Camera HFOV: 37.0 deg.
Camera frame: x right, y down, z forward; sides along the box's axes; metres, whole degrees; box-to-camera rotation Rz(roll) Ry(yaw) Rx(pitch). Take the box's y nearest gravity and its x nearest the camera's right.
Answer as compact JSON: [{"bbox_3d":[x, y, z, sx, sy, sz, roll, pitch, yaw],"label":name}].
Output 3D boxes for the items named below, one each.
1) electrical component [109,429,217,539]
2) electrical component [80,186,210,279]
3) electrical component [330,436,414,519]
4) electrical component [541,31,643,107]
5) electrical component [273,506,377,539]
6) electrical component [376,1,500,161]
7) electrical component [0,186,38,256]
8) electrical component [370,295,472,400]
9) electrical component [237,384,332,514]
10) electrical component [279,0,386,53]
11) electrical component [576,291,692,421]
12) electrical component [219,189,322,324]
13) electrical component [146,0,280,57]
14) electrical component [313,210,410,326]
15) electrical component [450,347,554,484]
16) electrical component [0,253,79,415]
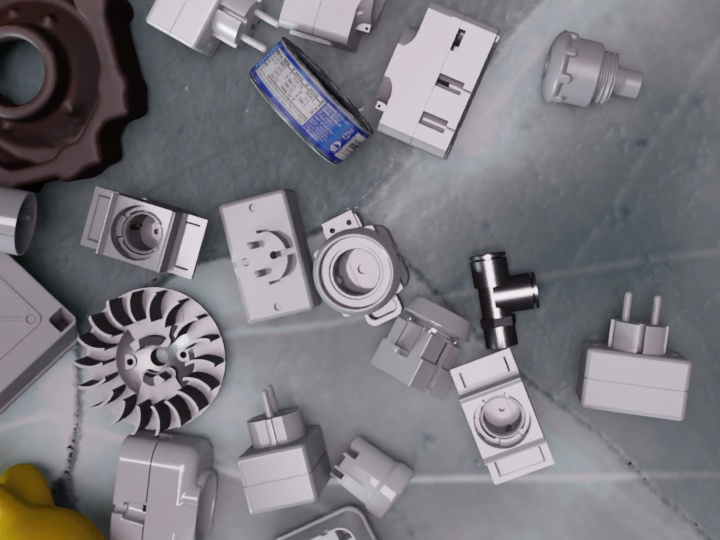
[{"bbox_3d":[-0.136,0.163,0.751,0.059,0.054,0.095,8,95,7],"label":"electrical component"},{"bbox_3d":[-0.143,-0.026,0.735,0.081,0.064,0.042,18,95,6],"label":"electrical component"},{"bbox_3d":[0.008,0.141,0.739,0.046,0.040,0.040,36,97,10],"label":"electrical component"},{"bbox_3d":[0.152,-0.127,0.700,0.062,0.048,0.048,13,95,0],"label":"electrical component"},{"bbox_3d":[-0.013,0.229,0.737,0.078,0.057,0.113,-26,90,8],"label":"electrical component"},{"bbox_3d":[0.048,-0.125,0.710,0.056,0.050,0.089,24,96,5],"label":"electrical component"},{"bbox_3d":[-0.261,-0.038,0.712,0.081,0.043,0.043,11,95,0],"label":"electrical component"},{"bbox_3d":[0.044,0.050,0.721,0.048,0.066,0.055,27,88,40],"label":"electrical component"},{"bbox_3d":[-0.055,0.116,0.731,0.047,0.066,0.076,-13,92,8],"label":"electrical component"},{"bbox_3d":[-0.011,-0.195,0.713,0.056,0.050,0.089,17,96,6],"label":"electrical component"},{"bbox_3d":[0.181,0.053,0.706,0.066,0.047,0.076,7,94,7],"label":"electrical component"},{"bbox_3d":[-0.063,-0.009,0.719,0.047,0.076,0.083,-14,92,8],"label":"electrical component"},{"bbox_3d":[-0.091,-0.175,0.727,0.077,0.047,0.065,30,97,5],"label":"electrical component"},{"bbox_3d":[0.000,0.000,0.721,0.058,0.057,0.078,-26,90,8],"label":"electrical component"},{"bbox_3d":[0.094,0.094,0.712,0.042,0.064,0.081,-21,90,9],"label":"electrical component"},{"bbox_3d":[-0.269,0.042,0.737,0.109,0.056,0.108,43,67,3],"label":"electrical component"}]
